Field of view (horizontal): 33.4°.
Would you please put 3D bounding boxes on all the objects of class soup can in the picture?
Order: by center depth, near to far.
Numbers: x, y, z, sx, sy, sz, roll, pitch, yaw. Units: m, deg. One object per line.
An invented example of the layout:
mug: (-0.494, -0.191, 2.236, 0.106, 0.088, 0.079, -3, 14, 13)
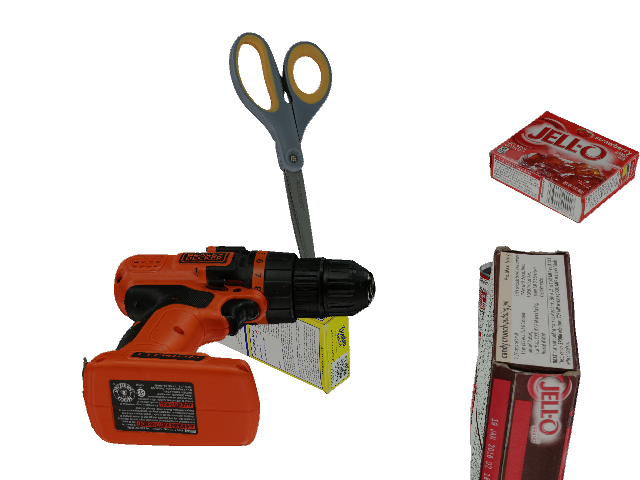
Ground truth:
soup can: (0.214, 0.081, 1.217, 0.068, 0.102, 0.068, -1, 15, 0)

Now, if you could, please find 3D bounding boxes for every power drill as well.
power drill: (-0.061, 0.060, 0.690, 0.184, 0.057, 0.187, -2, 21, 8)

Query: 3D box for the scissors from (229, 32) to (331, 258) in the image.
scissors: (-0.011, -0.077, 0.861, 0.096, 0.202, 0.016, -23, -2, -28)

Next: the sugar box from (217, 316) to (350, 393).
sugar box: (-0.049, 0.089, 1.152, 0.176, 0.093, 0.048, 23, 39, 35)

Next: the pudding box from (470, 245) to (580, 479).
pudding box: (0.088, 0.065, 0.467, 0.039, 0.090, 0.113, 6, 25, 6)

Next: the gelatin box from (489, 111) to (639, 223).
gelatin box: (0.188, -0.060, 0.828, 0.073, 0.030, 0.089, -34, 49, -29)
